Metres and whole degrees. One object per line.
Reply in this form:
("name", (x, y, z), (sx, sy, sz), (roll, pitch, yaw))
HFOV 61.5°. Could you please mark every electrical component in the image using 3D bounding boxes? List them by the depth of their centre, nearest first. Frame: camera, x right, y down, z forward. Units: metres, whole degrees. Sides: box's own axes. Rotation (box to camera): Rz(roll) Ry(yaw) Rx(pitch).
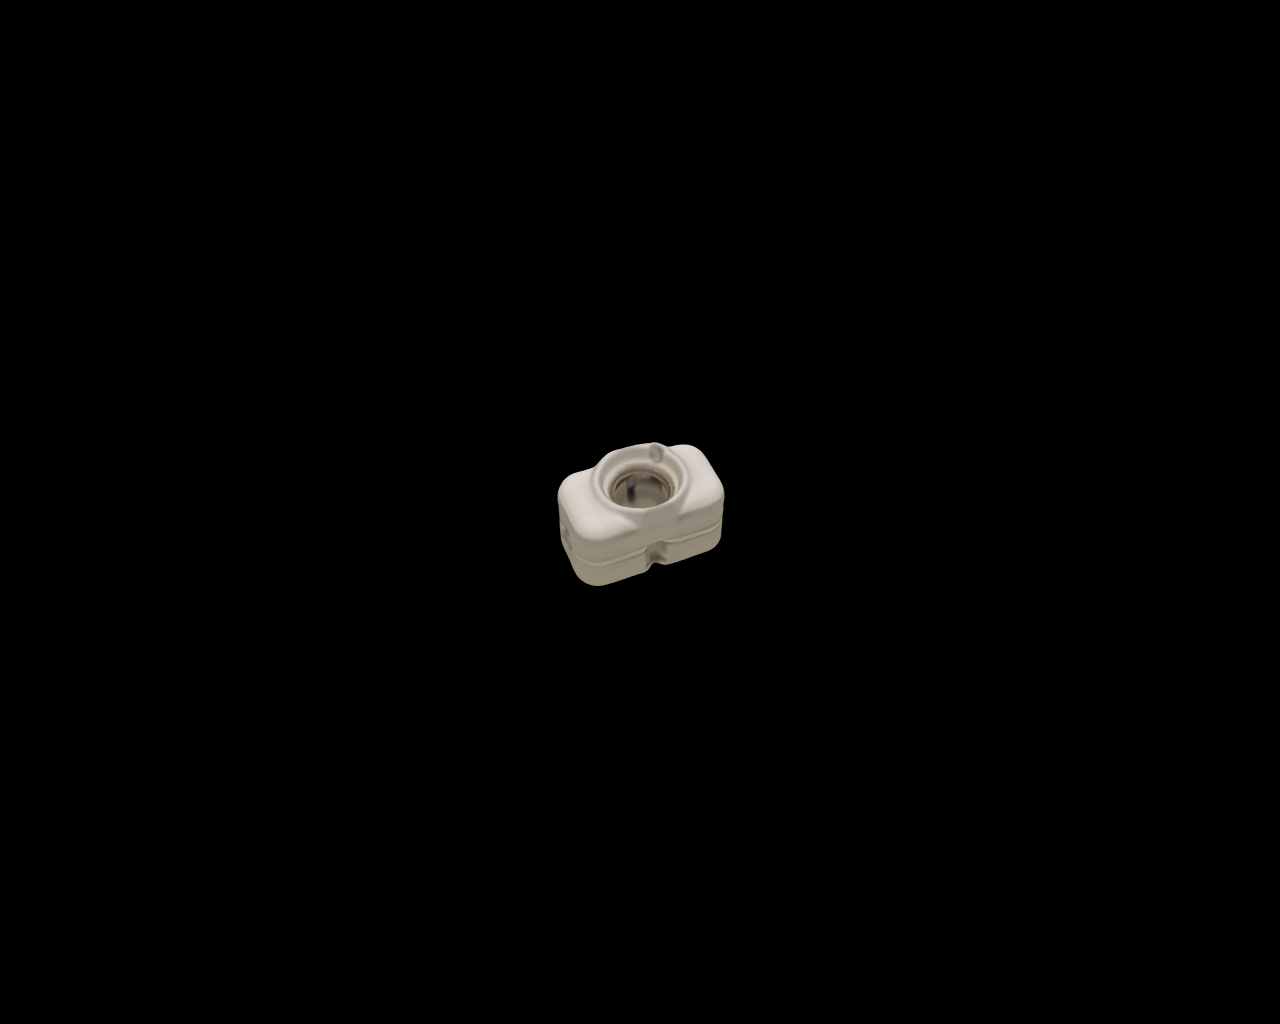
("electrical component", (0.001, -0.003, 0.650), (0.095, 0.054, 0.059), (-17, -39, -14))
